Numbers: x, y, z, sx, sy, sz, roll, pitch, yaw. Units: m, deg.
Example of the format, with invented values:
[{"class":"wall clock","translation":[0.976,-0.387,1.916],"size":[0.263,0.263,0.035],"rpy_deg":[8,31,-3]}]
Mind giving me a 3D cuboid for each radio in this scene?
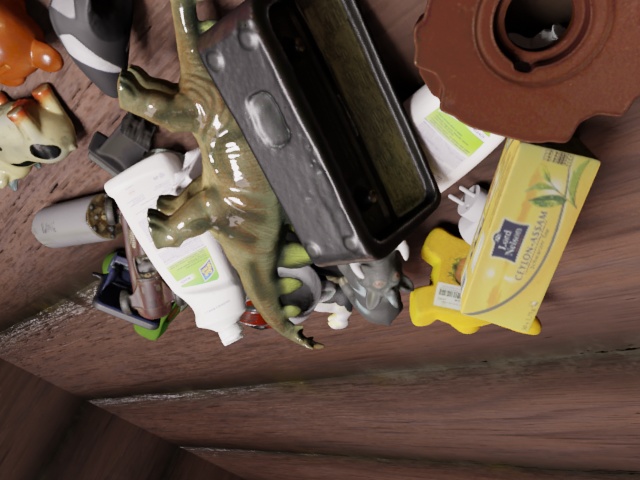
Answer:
[{"class":"radio","translation":[0.007,-0.098,0.452],"size":[0.073,0.131,0.229],"rpy_deg":[-14,110,45]}]

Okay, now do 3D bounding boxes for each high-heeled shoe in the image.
[{"class":"high-heeled shoe","translation":[-0.157,-0.224,0.458],"size":[0.145,0.086,0.248],"rpy_deg":[18,138,16]}]

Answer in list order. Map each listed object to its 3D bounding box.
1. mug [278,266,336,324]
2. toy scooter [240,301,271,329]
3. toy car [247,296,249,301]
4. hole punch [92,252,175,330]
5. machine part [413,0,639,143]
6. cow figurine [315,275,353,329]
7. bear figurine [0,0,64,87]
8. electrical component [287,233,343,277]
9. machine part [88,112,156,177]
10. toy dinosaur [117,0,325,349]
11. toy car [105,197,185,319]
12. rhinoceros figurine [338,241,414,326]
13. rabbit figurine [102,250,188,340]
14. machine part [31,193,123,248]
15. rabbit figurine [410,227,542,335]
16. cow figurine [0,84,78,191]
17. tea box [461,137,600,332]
[{"class":"mug","translation":[-0.037,0.079,0.755],"size":[0.109,0.081,0.107],"rpy_deg":[-12,160,-19]},{"class":"toy scooter","translation":[-0.116,0.102,0.922],"size":[0.135,0.075,0.183],"rpy_deg":[-11,142,43]},{"class":"toy car","translation":[-0.113,0.035,0.769],"size":[0.103,0.161,0.109],"rpy_deg":[18,-170,-37]},{"class":"hole punch","translation":[-0.285,0.066,0.850],"size":[0.142,0.092,0.116],"rpy_deg":[23,-168,-20]},{"class":"machine part","translation":[0.151,-0.153,0.371],"size":[0.180,0.056,0.179],"rpy_deg":[8,121,14]},{"class":"cow figurine","translation":[-0.023,0.070,0.832],"size":[0.167,0.068,0.098],"rpy_deg":[18,142,-1]},{"class":"bear figurine","translation":[-0.352,-0.253,0.533],"size":[0.120,0.132,0.195],"rpy_deg":[-5,157,36]},{"class":"electrical component","translation":[-0.001,-0.002,0.727],"size":[0.115,0.058,0.134],"rpy_deg":[8,144,23]},{"class":"machine part","translation":[-0.263,-0.120,0.715],"size":[0.084,0.039,0.139],"rpy_deg":[48,140,-17]},{"class":"toy dinosaur","translation":[-0.079,-0.047,0.564],"size":[0.199,0.105,0.470],"rpy_deg":[-8,126,-3]},{"class":"toy car","translation":[-0.247,0.019,0.762],"size":[0.089,0.053,0.201],"rpy_deg":[-6,108,-10]},{"class":"rhinoceros figurine","translation":[0.062,0.040,0.636],"size":[0.073,0.112,0.190],"rpy_deg":[-19,146,-4]},{"class":"rabbit figurine","translation":[-0.333,0.082,0.982],"size":[0.170,0.121,0.159],"rpy_deg":[36,154,4]},{"class":"machine part","translation":[-0.397,-0.030,0.886],"size":[0.243,0.079,0.079],"rpy_deg":[-5,139,34]},{"class":"rabbit figurine","translation":[0.199,0.065,0.691],"size":[0.162,0.122,0.173],"rpy_deg":[3,158,10]},{"class":"cow figurine","translation":[-0.414,-0.136,0.743],"size":[0.195,0.085,0.127],"rpy_deg":[-1,135,29]},{"class":"tea box","translation":[0.188,-0.013,0.503],"size":[0.068,0.098,0.169],"rpy_deg":[17,116,8]}]
